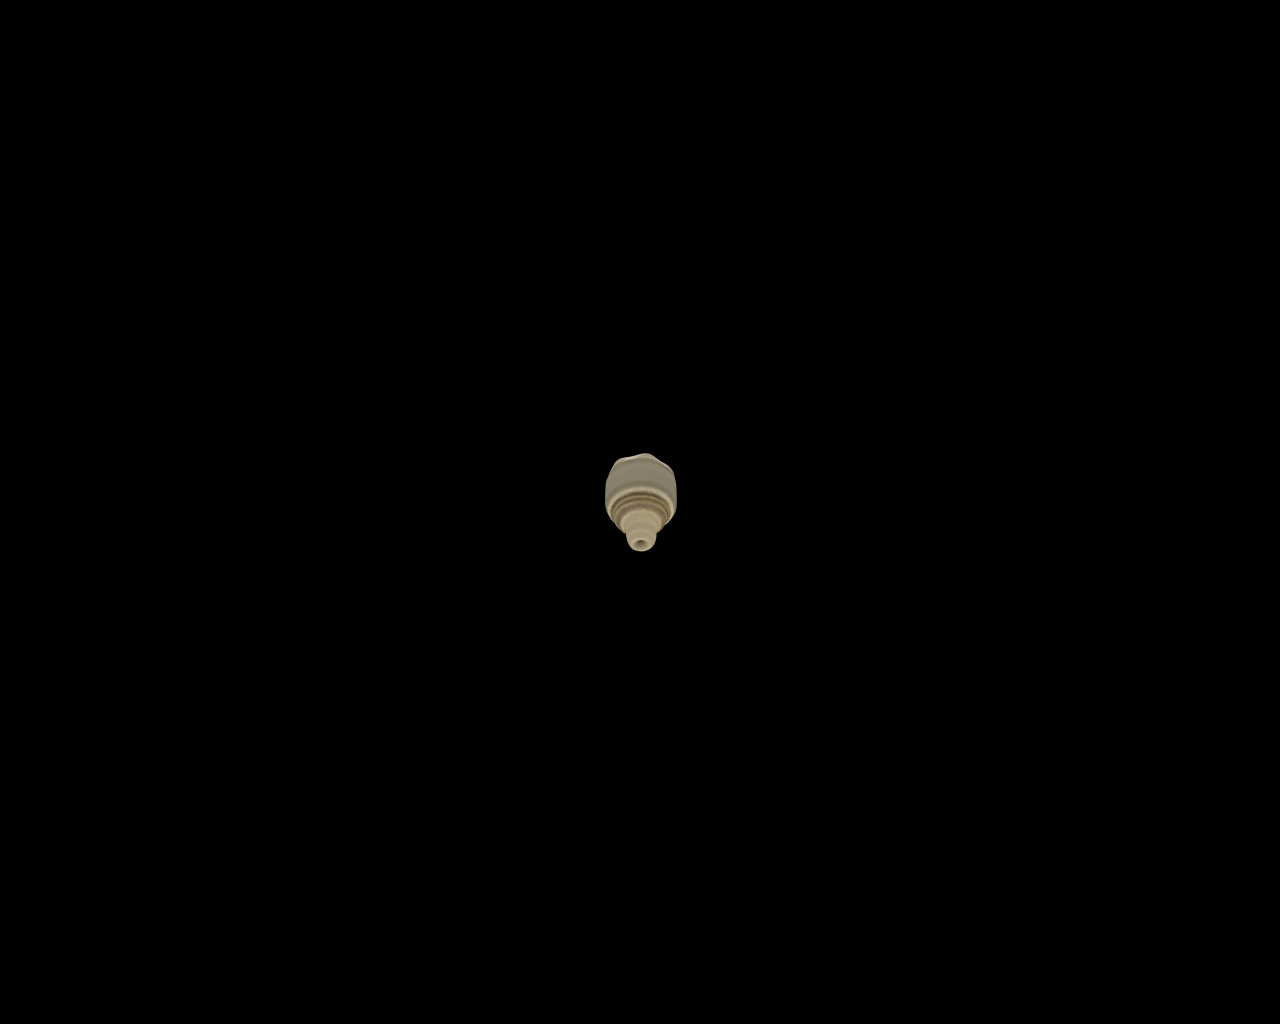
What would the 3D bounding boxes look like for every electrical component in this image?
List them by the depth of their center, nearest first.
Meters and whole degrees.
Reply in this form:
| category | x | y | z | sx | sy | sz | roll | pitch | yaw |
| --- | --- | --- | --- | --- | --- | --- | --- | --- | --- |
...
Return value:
| category | x | y | z | sx | sy | sz | roll | pitch | yaw |
| --- | --- | --- | --- | --- | --- | --- | --- | --- | --- |
| electrical component | 0.001 | -0.003 | 0.650 | 0.043 | 0.062 | 0.043 | 0 | -43 | 0 |
